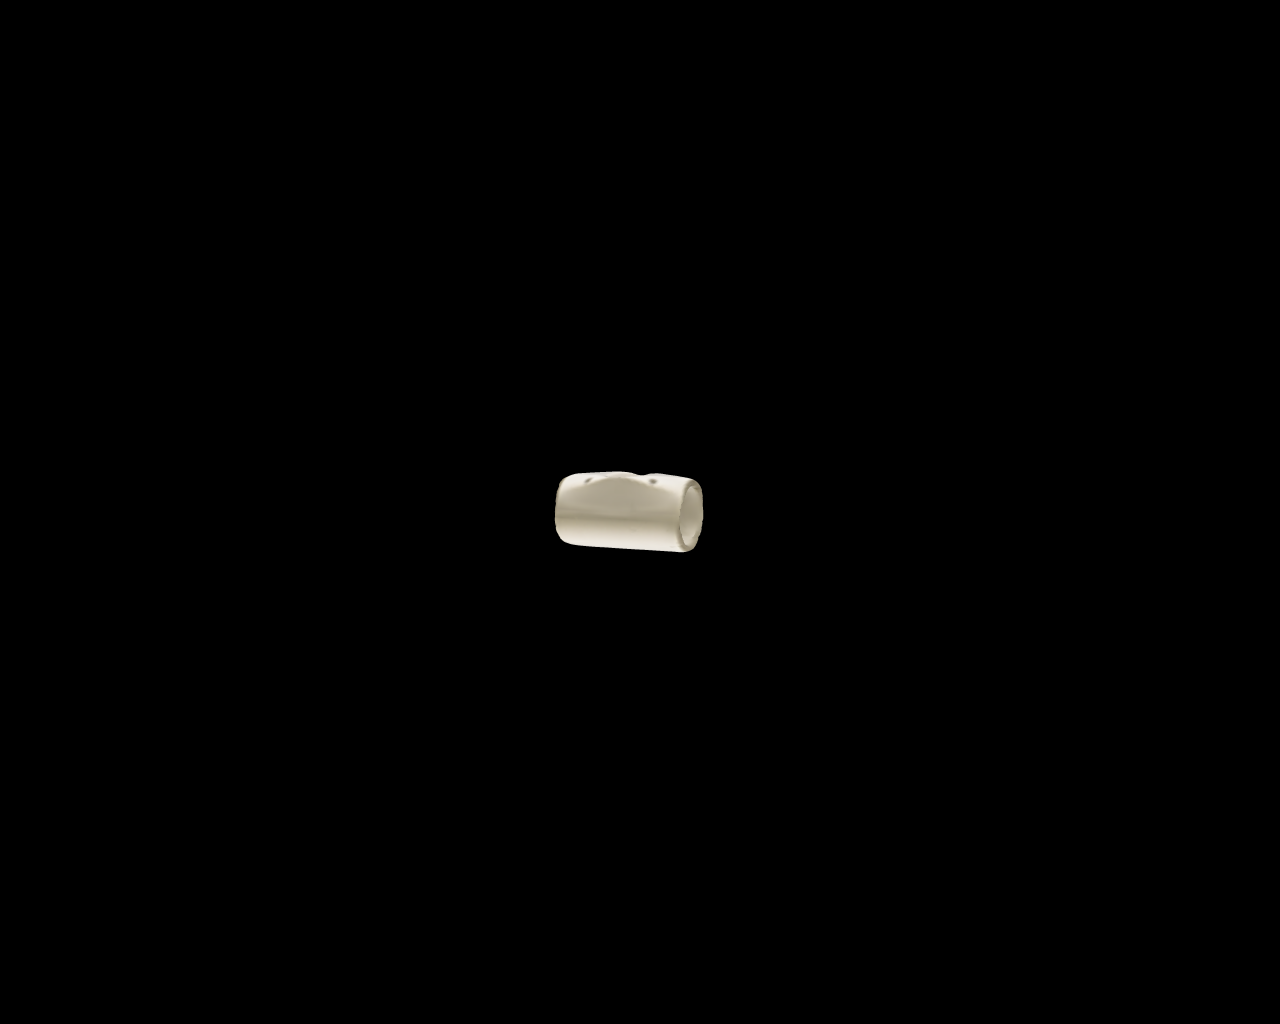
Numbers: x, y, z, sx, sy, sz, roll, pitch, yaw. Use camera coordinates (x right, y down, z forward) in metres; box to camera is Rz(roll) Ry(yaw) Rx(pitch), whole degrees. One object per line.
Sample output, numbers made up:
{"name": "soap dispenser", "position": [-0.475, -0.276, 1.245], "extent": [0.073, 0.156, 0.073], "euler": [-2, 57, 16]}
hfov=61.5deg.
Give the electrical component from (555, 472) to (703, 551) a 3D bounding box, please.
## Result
{"name": "electrical component", "position": [0.001, -0.003, 0.650], "extent": [0.077, 0.043, 0.079], "euler": [3, 8, 22]}
